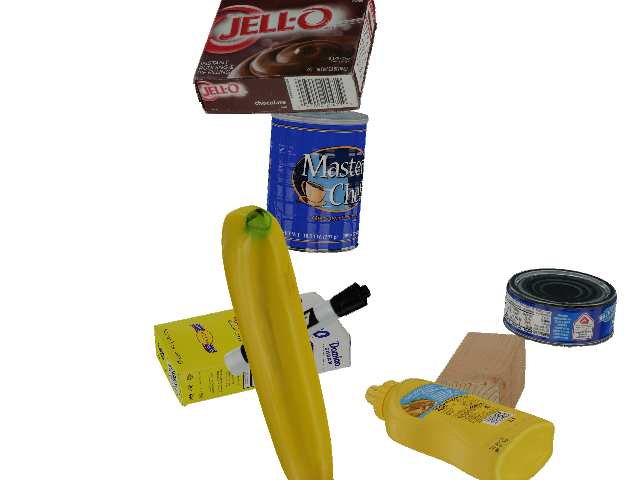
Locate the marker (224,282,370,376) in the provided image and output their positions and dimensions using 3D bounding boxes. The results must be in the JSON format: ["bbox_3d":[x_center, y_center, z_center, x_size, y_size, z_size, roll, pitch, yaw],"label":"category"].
[{"bbox_3d":[-0.016,0.065,0.789,0.121,0.020,0.020,-29,-7,13],"label":"marker"}]

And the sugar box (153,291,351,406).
[{"bbox_3d":[-0.067,0.104,1.057,0.176,0.048,0.093,-14,32,-18],"label":"sugar box"}]

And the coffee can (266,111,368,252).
[{"bbox_3d":[-0.005,-0.067,1.134,0.103,0.140,0.103,4,12,-1],"label":"coffee can"}]

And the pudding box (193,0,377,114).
[{"bbox_3d":[-0.022,-0.130,0.736,0.113,0.090,0.039,2,-39,13],"label":"pudding box"}]

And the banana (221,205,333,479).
[{"bbox_3d":[-0.025,0.056,0.579,0.037,0.198,0.069,-11,30,3],"label":"banana"}]

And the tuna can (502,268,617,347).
[{"bbox_3d":[0.187,0.051,0.835,0.086,0.034,0.086,1,18,-1],"label":"tuna can"}]

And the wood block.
[{"bbox_3d":[0.235,0.210,1.548,0.091,0.090,0.205,3,16,20],"label":"wood block"}]

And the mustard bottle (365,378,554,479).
[{"bbox_3d":[0.120,0.175,1.026,0.192,0.058,0.096,16,24,42],"label":"mustard bottle"}]
